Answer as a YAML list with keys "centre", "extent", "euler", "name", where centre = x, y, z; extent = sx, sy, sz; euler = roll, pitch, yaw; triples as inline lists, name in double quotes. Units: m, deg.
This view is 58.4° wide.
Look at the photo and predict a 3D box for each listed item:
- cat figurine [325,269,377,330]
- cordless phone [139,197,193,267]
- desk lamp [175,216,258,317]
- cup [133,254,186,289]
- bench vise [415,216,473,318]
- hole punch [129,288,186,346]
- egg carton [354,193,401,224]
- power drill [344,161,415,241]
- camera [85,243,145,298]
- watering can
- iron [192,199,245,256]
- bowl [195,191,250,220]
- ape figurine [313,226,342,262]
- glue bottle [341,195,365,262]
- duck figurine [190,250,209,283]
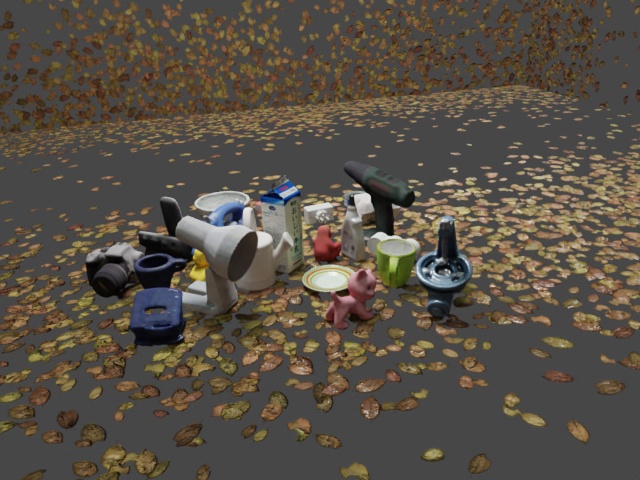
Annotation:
- centre: [0.073, 0.114, 1.224]
  extent: [0.128, 0.118, 0.067]
  euler: [-18, 29, -30]
  name: "cat figurine"
- centre: [-0.412, -0.033, 1.510]
  extent: [0.147, 0.185, 0.094]
  euler: [8, 27, 22]
  name: "cordless phone"
- centre: [-0.236, 0.056, 1.265]
  extent: [0.202, 0.214, 0.118]
  euler: [9, 27, 24]
  name: "desk lamp"
- centre: [-0.370, 0.089, 1.348]
  extent: [0.118, 0.095, 0.091]
  euler: [-8, 25, -11]
  name: "cup"
- centre: [0.266, 0.033, 1.260]
  extent: [0.121, 0.220, 0.207]
  euler: [-2, 25, 2]
  name: "bench vise"
- centre: [-0.337, 0.159, 1.197]
  extent: [0.108, 0.091, 0.101]
  euler: [-4, 25, -2]
  name: "hole punch"
- centre: [0.166, -0.101, 1.740]
  extent: [0.150, 0.069, 0.107]
  euler: [-11, 26, -18]
  name: "egg carton"
- centre: [0.155, -0.098, 1.569]
  extent: [0.228, 0.208, 0.076]
  euler: [19, 33, 39]
  name: "power drill"
- centre: [-0.510, 0.072, 1.391]
  extent: [0.143, 0.101, 0.137]
  euler: [1, 25, 8]
  name: "camera"
- centre: [-0.154, 0.014, 1.371]
  extent: [0.173, 0.194, 0.100]
  euler: [-11, 26, -17]
  name: "watering can"
- centre: [-0.248, -0.042, 1.565]
  extent: [0.118, 0.141, 0.259]
  euler: [7, 26, 19]
  name: "iron"
- centre: [-0.294, -0.089, 1.751]
  extent: [0.167, 0.075, 0.167]
  euler: [-2, 25, 1]
  name: "bowl"
- centre: [0.014, 0.005, 1.497]
  extent: [0.077, 0.092, 0.076]
  euler: [17, 31, 36]
  name: "ape figurine"
- centre: [0.085, -0.034, 1.479]
  extent: [0.037, 0.173, 0.077]
  euler: [-18, 29, -30]
  name: "glue bottle"
- centre: [-0.286, 0.059, 1.415]
  extent: [0.078, 0.086, 0.104]
  euler: [-13, 27, -22]
  name: "duck figurine"
